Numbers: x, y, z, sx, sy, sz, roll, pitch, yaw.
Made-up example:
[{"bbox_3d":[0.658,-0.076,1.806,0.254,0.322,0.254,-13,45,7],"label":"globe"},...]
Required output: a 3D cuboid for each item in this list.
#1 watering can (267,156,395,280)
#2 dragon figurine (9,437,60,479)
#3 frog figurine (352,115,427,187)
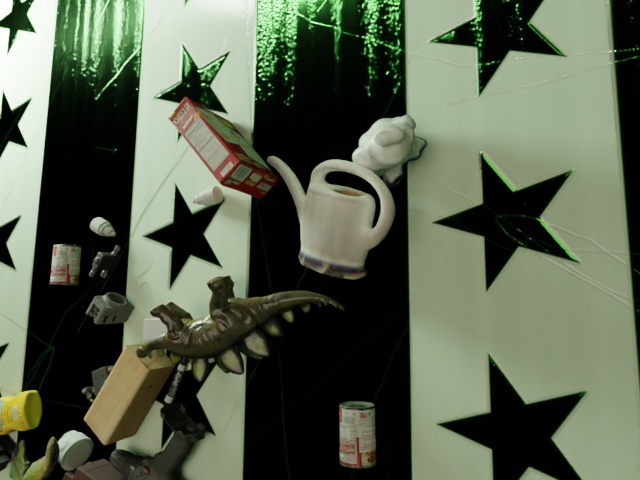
[{"bbox_3d":[0.003,-0.051,1.016,0.350,0.104,0.222,19,104,44],"label":"watering can"},{"bbox_3d":[-0.716,0.594,1.258,0.245,0.122,0.407,26,103,38],"label":"dragon figurine"},{"bbox_3d":[0.117,-0.177,0.953,0.136,0.159,0.124,-33,69,19],"label":"frog figurine"}]
